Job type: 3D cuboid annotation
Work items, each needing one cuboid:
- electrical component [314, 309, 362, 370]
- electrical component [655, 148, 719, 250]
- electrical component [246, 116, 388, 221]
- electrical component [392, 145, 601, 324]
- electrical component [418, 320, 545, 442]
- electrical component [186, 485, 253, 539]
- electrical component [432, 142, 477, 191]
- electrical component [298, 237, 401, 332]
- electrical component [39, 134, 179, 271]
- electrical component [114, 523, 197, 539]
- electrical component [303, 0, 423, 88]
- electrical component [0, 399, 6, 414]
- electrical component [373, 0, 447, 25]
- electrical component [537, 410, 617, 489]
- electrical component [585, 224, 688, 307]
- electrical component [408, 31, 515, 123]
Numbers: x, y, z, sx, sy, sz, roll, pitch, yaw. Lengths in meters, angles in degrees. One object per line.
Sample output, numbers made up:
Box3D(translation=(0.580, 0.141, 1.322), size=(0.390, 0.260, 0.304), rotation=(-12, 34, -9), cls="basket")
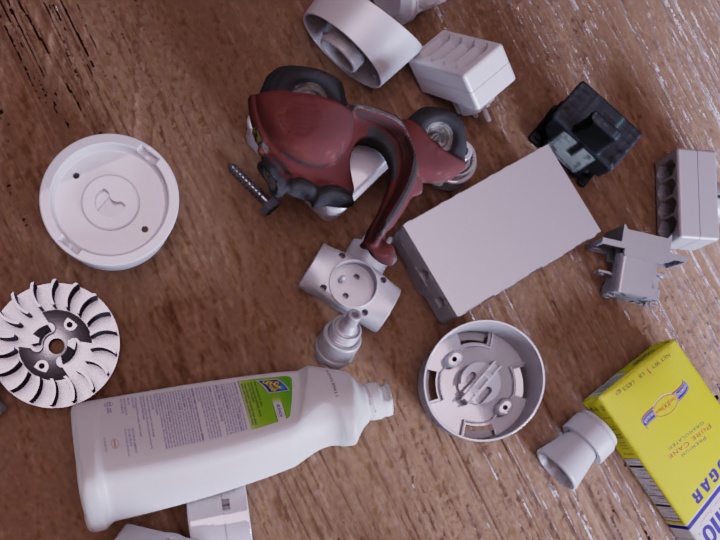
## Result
Box3D(translation=(-0.014, 0.054, 0.890), size=(0.035, 0.061, 0.035), rotation=(13, 48, -15), cls="electrical component")
Box3D(translation=(0.315, -0.063, 0.980), size=(0.076, 0.047, 0.083), rotation=(3, 79, -9), cls="electrical component")
Box3D(translation=(-0.035, -0.107, 0.921), size=(0.113, 0.057, 0.078), rotation=(45, 75, 0), cls="electrical component")
Box3D(translation=(0.115, -0.029, 0.930), size=(0.150, 0.061, 0.089), rotation=(-29, 86, -14), cls="electrical component")
Box3D(translation=(0.099, 0.094, 0.903), size=(0.099, 0.064, 0.099), rotation=(2, 79, -10), cls="electrical component")
Box3D(translation=(-0.111, 0.197, 0.852), size=(0.047, 0.055, 0.055), rotation=(-8, 81, -7), cls="electrical component")
Box3D(translation=(0.081, -0.095, 0.936), size=(0.043, 0.062, 0.043), rotation=(2, 79, -10), cls="electrical component")
Box3D(translation=(0.000, 0.000, 0.913), size=(0.077, 0.044, 0.079), rotation=(31, 76, -3), cls="electrical component")
Box3D(translation=(-0.203, -0.051, 0.878), size=(0.108, 0.060, 0.108), rotation=(2, 79, -10), cls="electrical component")
Box3D(translation=(-0.151, 0.247, 0.814), size=(0.100, 0.048, 0.099), rotation=(12, 108, 6), cls="electrical component")
Box3D(translation=(0.002, -0.206, 0.928), size=(0.099, 0.099, 0.064), rotation=(41, 82, -1), cls="electrical component")
Box3D(translation=(-0.324, 0.105, 0.809), size=(0.100, 0.099, 0.048), rotation=(-40, 76, -14), cls="electrical component")
Box3D(translation=(0.040, -0.262, 0.953), size=(0.051, 0.080, 0.080), rotation=(-28, 85, -19), cls="electrical component")
Box3D(translation=(0.185, 0.153, 0.917), size=(0.055, 0.045, 0.045), rotation=(-41, 89, -15), cls="electrical component")
Box3D(translation=(0.244, -0.002, 0.959), size=(0.081, 0.042, 0.063), rotation=(12, 81, -7), cls="electrical component")
Box3D(translation=(0.096, -0.162, 0.951), size=(0.047, 0.083, 0.075), rotation=(-41, 127, -14), cls="electrical component")
